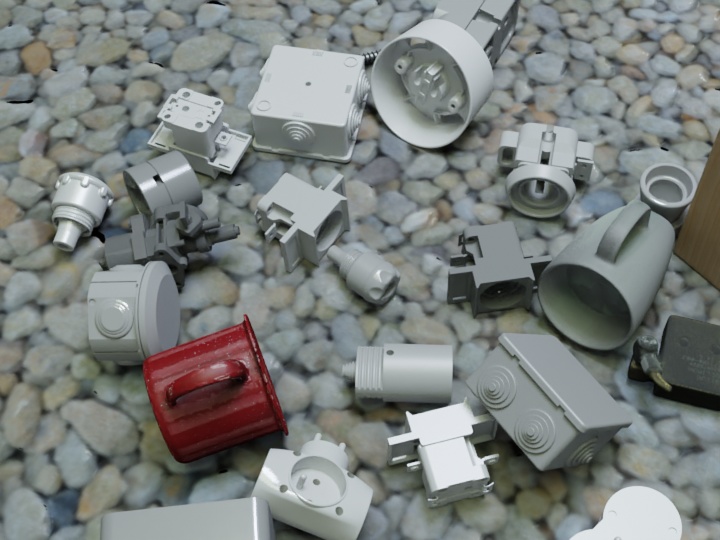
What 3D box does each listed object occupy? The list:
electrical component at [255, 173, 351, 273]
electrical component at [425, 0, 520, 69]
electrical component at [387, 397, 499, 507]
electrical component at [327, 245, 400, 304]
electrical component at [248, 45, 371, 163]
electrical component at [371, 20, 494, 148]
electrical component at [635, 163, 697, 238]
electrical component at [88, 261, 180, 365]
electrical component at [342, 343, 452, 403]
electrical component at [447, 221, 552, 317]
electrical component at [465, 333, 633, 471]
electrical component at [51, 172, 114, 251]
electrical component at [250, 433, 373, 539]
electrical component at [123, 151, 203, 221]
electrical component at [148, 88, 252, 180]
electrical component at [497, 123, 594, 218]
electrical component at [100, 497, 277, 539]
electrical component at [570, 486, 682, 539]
[{"bbox_3d":[-0.047,-0.044,0.882,0.064,0.042,0.081,29,62,21],"label":"electrical component"},{"bbox_3d":[0.099,-0.215,0.980,0.059,0.053,0.095,24,61,16],"label":"electrical component"},{"bbox_3d":[0.062,0.131,0.764,0.081,0.042,0.063,-13,59,-6],"label":"electrical component"},{"bbox_3d":[0.000,0.000,0.856,0.061,0.035,0.035,33,64,23],"label":"electrical component"},{"bbox_3d":[-0.044,-0.148,0.944,0.100,0.048,0.099,9,58,8],"label":"electrical component"},{"bbox_3d":[0.063,-0.162,0.924,0.099,0.099,0.064,32,58,20],"label":"electrical component"},{"bbox_3d":[0.244,-0.053,0.870,0.045,0.055,0.045,-1,57,1],"label":"electrical component"},{"bbox_3d":[-0.169,0.034,0.813,0.051,0.080,0.080,-1,57,7],"label":"electrical component"},{"bbox_3d":[0.027,0.076,0.800,0.081,0.043,0.043,1,57,3],"label":"electrical component"},{"bbox_3d":[0.107,-0.003,0.850,0.081,0.042,0.063,-7,56,-4],"label":"electrical component"},{"bbox_3d":[0.132,0.093,0.758,0.048,0.100,0.099,-51,61,20],"label":"electrical component"},{"bbox_3d":[-0.234,-0.046,0.888,0.048,0.048,0.062,11,66,9],"label":"electrical component"},{"bbox_3d":[-0.030,0.146,0.753,0.077,0.044,0.079,22,40,0],"label":"electrical component"},{"bbox_3d":[-0.163,-0.067,0.894,0.047,0.055,0.055,-29,61,-20],"label":"electrical component"},{"bbox_3d":[-0.139,-0.118,0.919,0.081,0.063,0.042,19,61,13],"label":"electrical component"},{"bbox_3d":[0.151,-0.081,0.890,0.078,0.058,0.057,10,55,8],"label":"electrical component"},{"bbox_3d":[-0.110,0.196,0.707,0.113,0.078,0.057,-6,54,-2],"label":"electrical component"},{"bbox_3d":[0.156,0.194,0.702,0.138,0.073,0.052,-38,64,-21],"label":"electrical component"}]
